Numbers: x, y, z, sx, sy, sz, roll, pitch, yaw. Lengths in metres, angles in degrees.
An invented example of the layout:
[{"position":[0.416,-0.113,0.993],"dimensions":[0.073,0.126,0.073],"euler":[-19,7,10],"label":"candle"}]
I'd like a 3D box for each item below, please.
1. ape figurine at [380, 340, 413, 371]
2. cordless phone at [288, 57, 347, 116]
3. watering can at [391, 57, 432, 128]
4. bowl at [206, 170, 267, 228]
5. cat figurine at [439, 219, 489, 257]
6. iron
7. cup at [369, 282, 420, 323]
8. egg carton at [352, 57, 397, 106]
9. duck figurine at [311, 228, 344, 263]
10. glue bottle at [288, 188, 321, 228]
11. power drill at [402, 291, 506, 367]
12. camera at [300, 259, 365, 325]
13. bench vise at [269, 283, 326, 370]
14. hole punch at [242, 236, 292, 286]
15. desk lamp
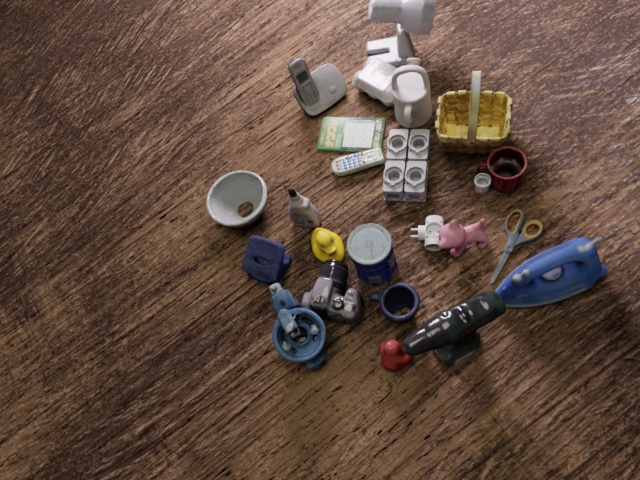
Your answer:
[{"position":[0.164,0.249,1.271],"dimensions":[0.077,0.092,0.076],"euler":[38,79,25],"label":"ape figurine"},{"position":[-0.011,-0.446,1.580],"dimensions":[0.147,0.185,0.094],"euler":[-38,63,-6],"label":"cordless phone"},{"position":[0.236,-0.394,1.494],"dimensions":[0.101,0.194,0.172],"euler":[-16,63,5],"label":"watering can"},{"position":[-0.212,-0.097,1.527],"dimensions":[0.167,0.075,0.167],"euler":[-5,65,11],"label":"bowl"},{"position":[0.330,-0.014,1.340],"dimensions":[0.128,0.118,0.067],"euler":[-22,63,2],"label":"cat figurine"},{"position":[0.494,0.069,1.250],"dimensions":[0.258,0.142,0.118],"euler":[-24,63,1],"label":"iron"},{"position":[0.172,0.152,1.312],"dimensions":[0.117,0.095,0.092],"euler":[10,68,17],"label":"cup"},{"position":[0.170,-0.443,1.602],"dimensions":[0.150,0.069,0.107],"euler":[35,77,24],"label":"egg carton"},{"position":[0.013,0.005,1.421],"dimensions":[0.077,0.086,0.104],"euler":[-33,63,-3],"label":"duck figurine"},{"position":[-0.050,-0.084,1.428],"dimensions":[0.078,0.173,0.037],"euler":[8,68,17],"label":"glue bottle"},{"position":[0.280,0.197,1.202],"dimensions":[0.229,0.209,0.075],"euler":[-32,63,-3],"label":"power drill"},{"position":[0.036,0.117,1.356],"dimensions":[0.143,0.101,0.137],"euler":[10,68,17],"label":"camera"},{"position":[-0.076,0.185,1.283],"dimensions":[0.207,0.220,0.121],"euler":[39,79,25],"label":"bench vise"},{"position":[-0.136,0.053,1.430],"dimensions":[0.108,0.091,0.101],"euler":[17,70,20],"label":"hole punch"},{"position":[0.218,-0.585,1.576],"dimensions":[0.203,0.214,0.118],"euler":[-7,64,10],"label":"desk lamp"}]
